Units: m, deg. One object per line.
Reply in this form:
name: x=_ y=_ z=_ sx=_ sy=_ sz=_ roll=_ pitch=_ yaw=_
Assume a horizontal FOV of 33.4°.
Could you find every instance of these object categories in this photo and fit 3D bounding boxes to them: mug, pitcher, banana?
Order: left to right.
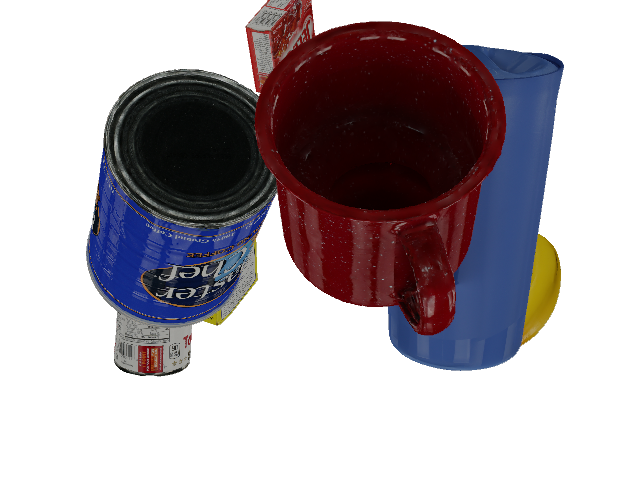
mug: x=0.027 y=-0.016 z=0.421 sx=0.093 sy=0.117 sz=0.081 roll=-18 pitch=-30 yaw=-8
pitcher: x=0.105 y=-0.023 z=0.819 sx=0.149 sy=0.243 sz=0.145 roll=-7 pitch=22 yaw=-19
banana: x=0.195 y=0.038 z=1.012 sx=0.070 sy=0.037 sz=0.197 roll=-25 pitch=25 yaw=17

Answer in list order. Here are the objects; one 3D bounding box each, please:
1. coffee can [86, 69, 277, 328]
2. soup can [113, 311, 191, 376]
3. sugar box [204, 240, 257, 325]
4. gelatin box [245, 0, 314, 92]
coffee can: x=-0.085 y=-0.021 z=0.644 sx=0.102 sy=0.103 sz=0.140 roll=0 pitch=-27 yaw=-16
soup can: x=-0.143 y=0.057 z=0.911 sx=0.068 sy=0.102 sz=0.068 roll=4 pitch=17 yaw=-1
sugar box: x=-0.107 y=-0.005 z=1.134 sx=0.048 sy=0.176 sz=0.093 roll=15 pitch=40 yaw=20
gelatin box: x=-0.035 y=-0.192 z=1.009 sx=0.030 sy=0.073 sz=0.089 roll=14 pitch=46 yaw=21
